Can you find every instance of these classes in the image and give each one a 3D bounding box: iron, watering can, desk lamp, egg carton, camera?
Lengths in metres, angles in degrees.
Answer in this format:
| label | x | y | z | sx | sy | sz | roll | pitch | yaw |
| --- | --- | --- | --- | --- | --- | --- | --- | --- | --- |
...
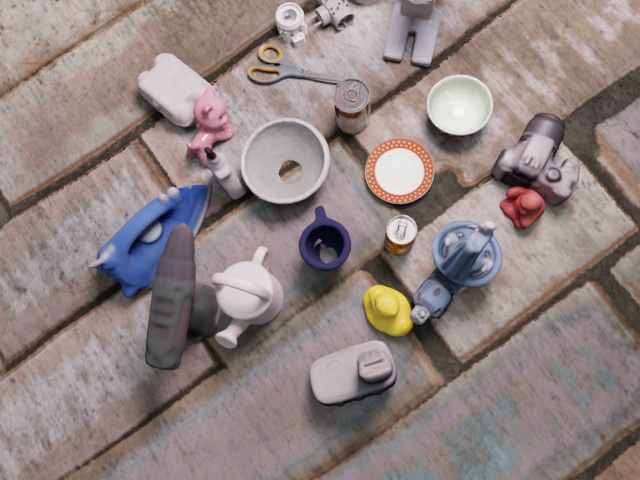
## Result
| label | x | y | z | sx | sy | sz | roll | pitch | yaw |
| --- | --- | --- | --- | --- | --- | --- | --- | --- | --- |
| iron | -0.305 | -0.024 | 1.038 | 0.118 | 0.141 | 0.258 | 39 | 84 | 11 |
| watering can | -0.125 | 0.095 | 0.971 | 0.101 | 0.194 | 0.173 | -4 | 77 | 4 |
| desk lamp | 0.190 | -0.468 | 1.057 | 0.118 | 0.213 | 0.203 | 11 | 79 | 7 |
| egg carton | -0.286 | -0.296 | 1.132 | 0.150 | 0.069 | 0.107 | 39 | 83 | 11 |
| camera | 0.404 | -0.155 | 1.031 | 0.143 | 0.101 | 0.137 | 27 | 81 | 10 |

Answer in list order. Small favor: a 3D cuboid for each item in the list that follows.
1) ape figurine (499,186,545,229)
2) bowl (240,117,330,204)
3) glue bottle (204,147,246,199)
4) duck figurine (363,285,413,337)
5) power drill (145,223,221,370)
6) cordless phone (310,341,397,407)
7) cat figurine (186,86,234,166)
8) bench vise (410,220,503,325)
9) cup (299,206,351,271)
| label | x | y | z | sx | sy | sz | roll | pitch | yaw |
| --- | --- | --- | --- | --- | --- | --- | --- | --- | --- |
| ape figurine | 0.367 | -0.062 | 1.018 | 0.076 | 0.092 | 0.078 | 3 | 78 | 5 |
| bowl | -0.062 | -0.139 | 1.078 | 0.167 | 0.075 | 0.167 | -1 | 78 | 4 |
| glue bottle | -0.179 | -0.131 | 1.035 | 0.037 | 0.173 | 0.078 | -33 | 77 | -3 |
| duck figurine | 0.120 | 0.121 | 1.001 | 0.077 | 0.086 | 0.104 | -40 | 78 | -4 |
| power drill | -0.229 | 0.103 | 0.970 | 0.075 | 0.208 | 0.230 | 8 | 79 | 7 |
| cordless phone | 0.053 | 0.220 | 0.935 | 0.147 | 0.185 | 0.094 | -21 | 77 | 0 |
| cat figurine | -0.215 | -0.218 | 1.085 | 0.067 | 0.118 | 0.128 | 27 | 81 | 10 |
| bench vise | 0.232 | 0.052 | 0.939 | 0.121 | 0.220 | 0.207 | 19 | 80 | 9 |
| cup | 0.009 | 0.004 | 1.031 | 0.091 | 0.095 | 0.118 | -10 | 77 | 2 |
